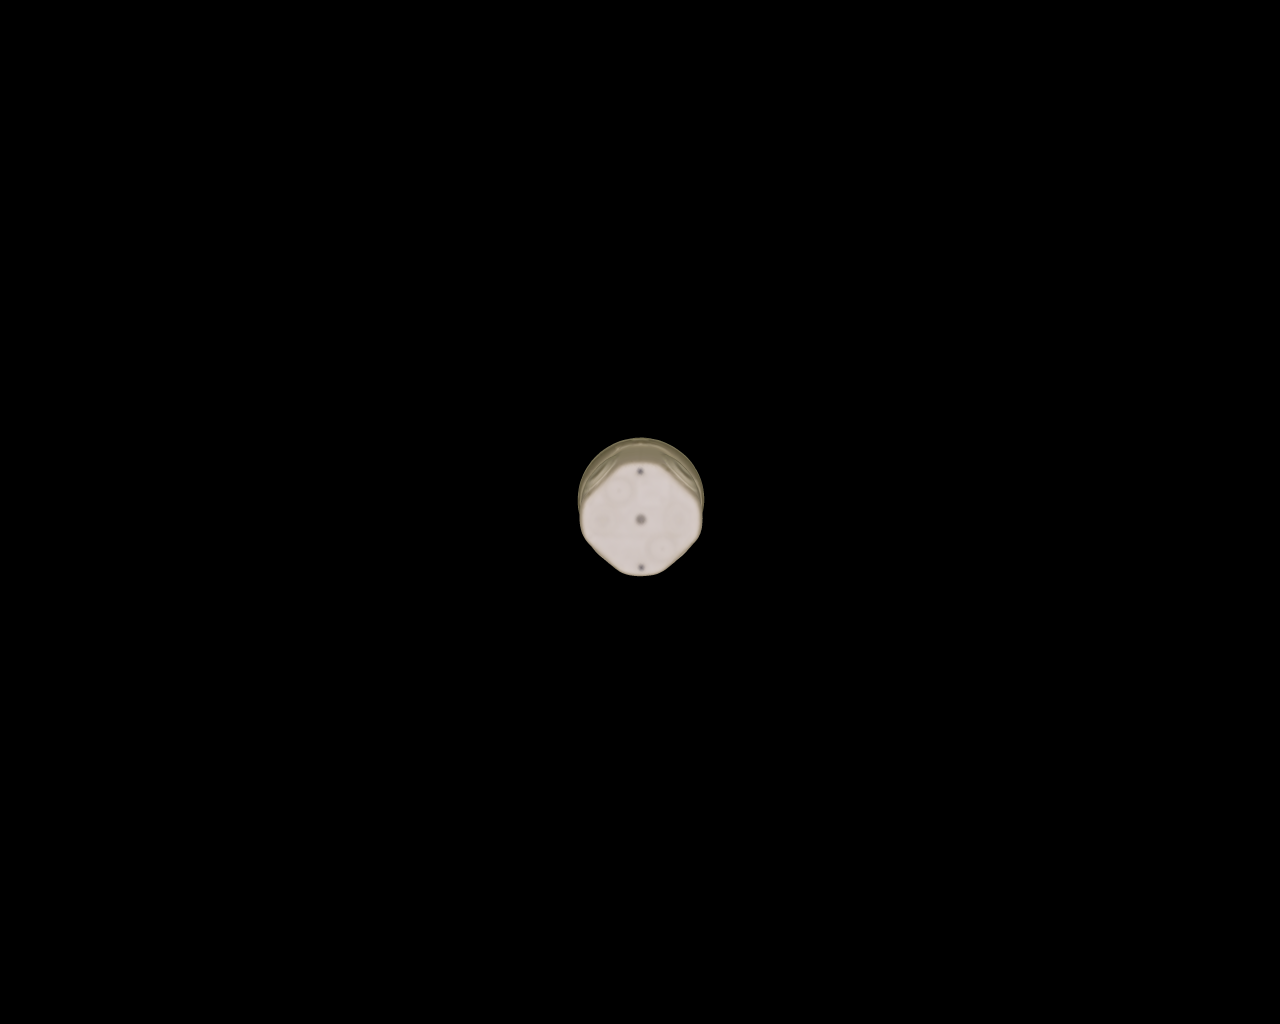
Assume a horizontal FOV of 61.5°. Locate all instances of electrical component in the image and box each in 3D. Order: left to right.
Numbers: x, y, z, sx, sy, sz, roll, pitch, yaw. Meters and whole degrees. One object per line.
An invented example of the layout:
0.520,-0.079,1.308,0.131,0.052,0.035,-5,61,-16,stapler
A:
0.001,-0.003,0.650,0.080,0.080,0.051,0,16,0,electrical component
